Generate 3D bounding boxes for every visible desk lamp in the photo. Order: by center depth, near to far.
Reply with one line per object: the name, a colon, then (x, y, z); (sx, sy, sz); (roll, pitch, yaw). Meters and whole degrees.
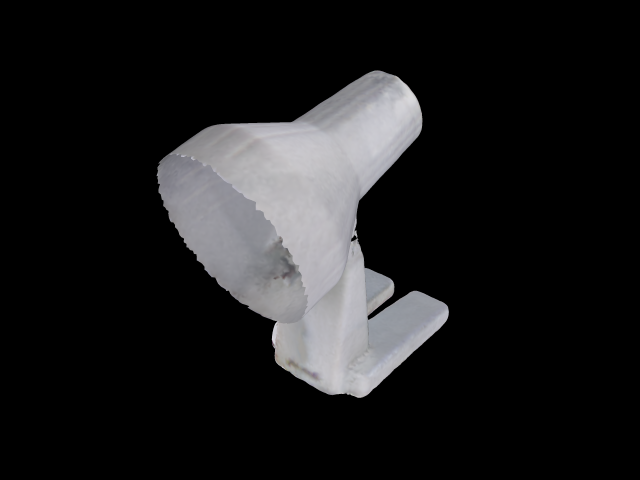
desk lamp: (0.004, 0.001, 0.400); (0.117, 0.214, 0.204); (24, 38, 35)
